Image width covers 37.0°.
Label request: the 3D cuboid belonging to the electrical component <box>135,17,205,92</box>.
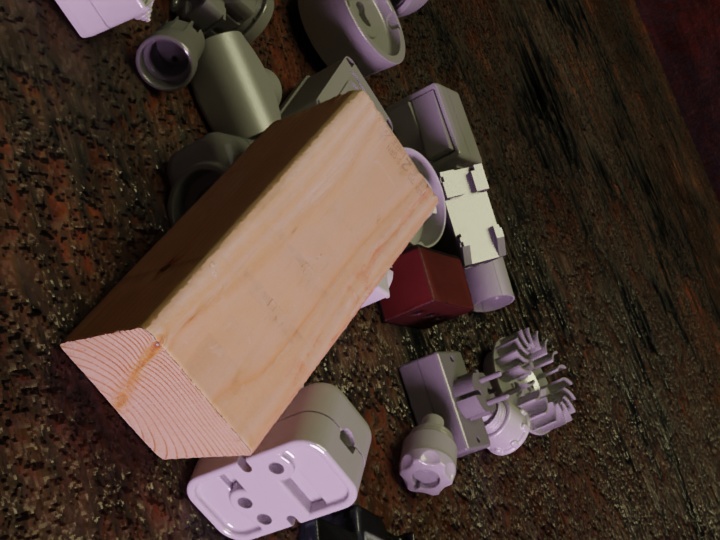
[{"bbox_3d":[-0.128,-0.149,0.733,0.040,0.040,0.046,53,24,-23],"label":"electrical component"}]

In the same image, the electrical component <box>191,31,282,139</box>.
[{"bbox_3d":[-0.083,-0.131,0.794,0.079,0.043,0.077,-20,86,-64],"label":"electrical component"}]

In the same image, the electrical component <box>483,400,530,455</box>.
[{"bbox_3d":[0.115,0.130,0.942,0.062,0.048,0.048,39,36,-31],"label":"electrical component"}]

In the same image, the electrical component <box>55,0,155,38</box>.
[{"bbox_3d":[-0.168,-0.194,0.680,0.096,0.061,0.061,58,25,-33],"label":"electrical component"}]

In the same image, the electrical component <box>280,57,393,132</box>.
[{"bbox_3d":[-0.025,-0.112,0.868,0.078,0.057,0.113,56,28,-19],"label":"electrical component"}]

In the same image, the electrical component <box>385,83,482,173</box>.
[{"bbox_3d":[0.072,-0.126,1.054,0.061,0.062,0.096,7,63,-60],"label":"electrical component"}]

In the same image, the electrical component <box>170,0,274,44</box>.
[{"bbox_3d":[-0.102,-0.202,0.805,0.057,0.058,0.078,36,39,-40],"label":"electrical component"}]

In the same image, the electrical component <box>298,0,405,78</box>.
[{"bbox_3d":[-0.013,-0.223,0.979,0.108,0.060,0.108,42,35,-39],"label":"electrical component"}]

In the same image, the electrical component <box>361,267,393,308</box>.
[{"bbox_3d":[0.000,0.000,0.833,0.077,0.047,0.065,31,43,-49],"label":"electrical component"}]

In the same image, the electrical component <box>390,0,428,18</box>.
[{"bbox_3d":[0.017,-0.293,1.046,0.108,0.108,0.060,60,33,-11],"label":"electrical component"}]

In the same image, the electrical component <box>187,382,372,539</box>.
[{"bbox_3d":[-0.044,0.106,0.612,0.053,0.095,0.059,53,29,-23],"label":"electrical component"}]

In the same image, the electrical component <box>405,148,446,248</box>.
[{"bbox_3d":[0.029,-0.058,0.944,0.099,0.064,0.099,20,63,-47],"label":"electrical component"}]

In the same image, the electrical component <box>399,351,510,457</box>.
[{"bbox_3d":[0.085,0.104,0.870,0.047,0.076,0.083,7,62,-60],"label":"electrical component"}]

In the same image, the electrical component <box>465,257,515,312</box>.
[{"bbox_3d":[0.121,-0.004,1.063,0.043,0.043,0.081,21,51,-55],"label":"electrical component"}]

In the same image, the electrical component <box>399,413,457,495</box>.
[{"bbox_3d":[0.053,0.137,0.822,0.043,0.043,0.062,52,28,-25],"label":"electrical component"}]

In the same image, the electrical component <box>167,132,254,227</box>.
[{"bbox_3d":[-0.085,-0.039,0.702,0.059,0.054,0.095,3,66,-60],"label":"electrical component"}]
